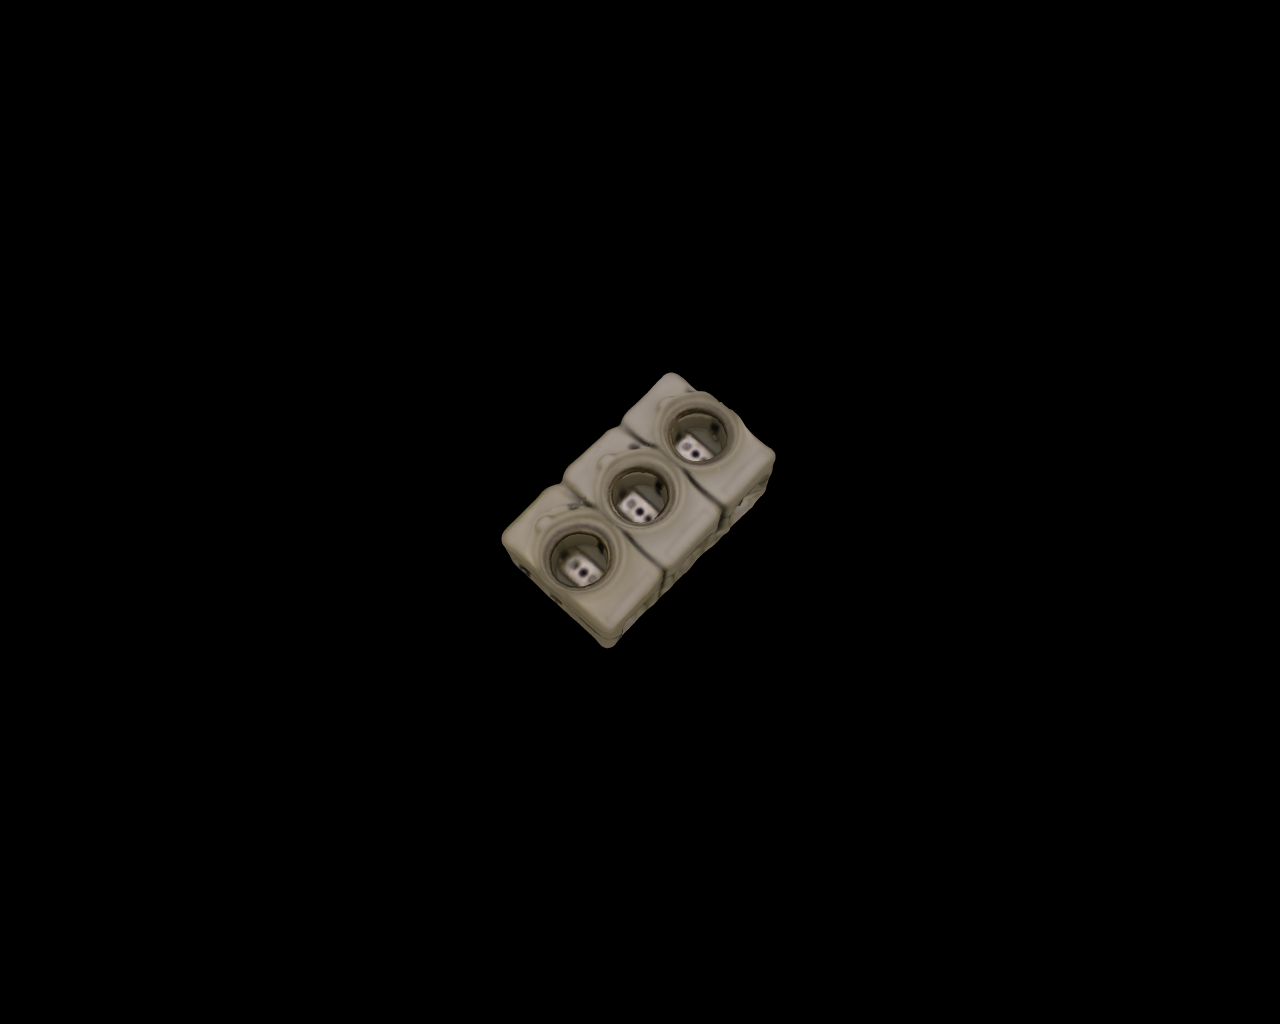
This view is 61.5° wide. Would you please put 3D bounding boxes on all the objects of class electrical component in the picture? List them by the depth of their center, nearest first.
[{"bbox_3d":[0.001,-0.003,0.650,0.089,0.150,0.061,41,-15,14],"label":"electrical component"}]
